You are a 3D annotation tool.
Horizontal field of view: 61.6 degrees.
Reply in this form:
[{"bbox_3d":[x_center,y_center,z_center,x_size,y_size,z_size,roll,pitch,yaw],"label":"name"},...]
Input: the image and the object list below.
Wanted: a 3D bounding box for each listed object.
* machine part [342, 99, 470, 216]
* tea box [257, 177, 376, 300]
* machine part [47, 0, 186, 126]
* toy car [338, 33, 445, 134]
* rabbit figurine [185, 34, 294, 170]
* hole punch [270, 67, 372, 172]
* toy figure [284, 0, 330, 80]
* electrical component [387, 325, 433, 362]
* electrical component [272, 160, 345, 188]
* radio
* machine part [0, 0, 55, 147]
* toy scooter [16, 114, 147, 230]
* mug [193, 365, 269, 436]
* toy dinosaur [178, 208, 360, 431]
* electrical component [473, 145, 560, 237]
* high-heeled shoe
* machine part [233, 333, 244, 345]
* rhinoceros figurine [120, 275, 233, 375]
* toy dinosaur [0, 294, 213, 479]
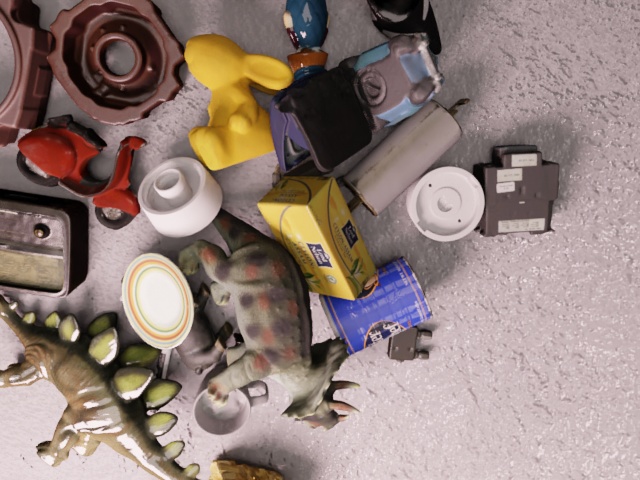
[{"bbox_3d":[0.116,-0.117,0.767,0.243,0.079,0.079,-44,101,2],"label":"machine part"},{"bbox_3d":[-0.002,-0.002,0.747,0.068,0.098,0.169,-49,126,-33],"label":"tea box"},{"bbox_3d":[-0.271,-0.246,0.730,0.179,0.056,0.179,-1,103,-3],"label":"machine part"},{"bbox_3d":[0.104,-0.220,0.733,0.103,0.162,0.109,-34,100,-42],"label":"toy car"},{"bbox_3d":[-0.114,-0.193,0.719,0.162,0.122,0.173,-22,102,-4],"label":"rabbit figurine"},{"bbox_3d":[-0.008,-0.157,0.710,0.142,0.092,0.115,-35,113,-31],"label":"hole punch"},{"bbox_3d":[-0.015,-0.270,0.743,0.064,0.058,0.154,-1,107,2],"label":"toy figure"},{"bbox_3d":[0.132,0.164,0.860,0.094,0.021,0.063,5,102,-5],"label":"electrical component"},{"bbox_3d":[-0.021,-0.089,0.788,0.102,0.045,0.078,-32,131,6],"label":"electrical component"},{"bbox_3d":[-0.453,-0.004,0.758,0.230,0.073,0.131,9,101,-6],"label":"radio"},{"bbox_3d":[-0.468,-0.236,0.704,0.201,0.087,0.200,16,101,-6],"label":"machine part"},{"bbox_3d":[-0.314,-0.111,0.740,0.184,0.075,0.135,35,108,-11],"label":"toy scooter"},{"bbox_3d":[-0.134,0.228,0.812,0.110,0.107,0.080,-12,104,-6],"label":"mug"},{"bbox_3d":[-0.072,0.086,0.733,0.192,0.131,0.404,-18,86,13],"label":"toy dinosaur"},{"bbox_3d":[0.291,-0.075,0.804,0.115,0.058,0.134,-2,102,-6],"label":"electrical component"},{"bbox_3d":[0.087,-0.342,0.689,0.248,0.145,0.086,42,97,-9],"label":"high-heeled shoe"},{"bbox_3d":[-0.086,0.134,0.831,0.084,0.039,0.138,20,101,-1],"label":"machine part"},{"bbox_3d":[-0.216,0.113,0.805,0.112,0.073,0.190,-33,104,13],"label":"rhinoceros figurine"},{"bbox_3d":[-0.317,0.234,0.786,0.198,0.105,0.471,-43,92,3],"label":"toy dinosaur"}]
